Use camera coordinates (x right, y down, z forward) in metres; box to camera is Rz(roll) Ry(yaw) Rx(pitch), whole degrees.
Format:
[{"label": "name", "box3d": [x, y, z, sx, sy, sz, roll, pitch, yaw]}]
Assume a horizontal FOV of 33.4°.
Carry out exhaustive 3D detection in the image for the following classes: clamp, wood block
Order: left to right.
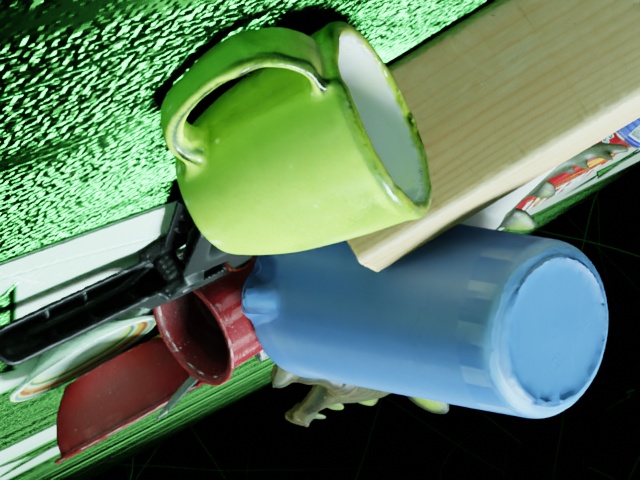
[{"label": "clamp", "box3d": [-0.090, 0.013, 0.682, 0.165, 0.036, 0.209, -33, 173, 26]}, {"label": "wood block", "box3d": [0.095, -0.074, 0.622, 0.206, 0.091, 0.090, -31, 171, 6]}]

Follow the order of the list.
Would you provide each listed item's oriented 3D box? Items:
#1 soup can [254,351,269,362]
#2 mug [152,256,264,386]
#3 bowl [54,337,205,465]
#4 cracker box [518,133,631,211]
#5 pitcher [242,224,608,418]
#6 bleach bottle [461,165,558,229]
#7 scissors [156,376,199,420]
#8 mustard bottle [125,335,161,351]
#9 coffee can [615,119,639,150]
[{"label": "soup can", "box3d": [-0.040, 0.083, 1.191, 0.102, 0.068, 0.068, -28, 172, -10]}, {"label": "mug", "box3d": [-0.078, 0.051, 0.831, 0.081, 0.093, 0.117, -31, -156, -37]}, {"label": "bowl", "box3d": [-0.164, 0.128, 0.911, 0.162, 0.055, 0.162, -29, 176, -2]}, {"label": "cracker box", "box3d": [0.283, -0.106, 1.165, 0.164, 0.072, 0.214, -25, 172, -28]}, {"label": "pitcher", "box3d": [0.077, 0.045, 0.729, 0.149, 0.145, 0.243, -49, -150, -23]}, {"label": "bleach bottle", "box3d": [0.179, -0.111, 0.706, 0.251, 0.068, 0.102, -43, -170, 33]}, {"label": "scissors", "box3d": [-0.061, 0.081, 0.875, 0.096, 0.016, 0.201, -15, -159, 18]}, {"label": "mustard bottle", "box3d": [-0.118, 0.101, 1.049, 0.191, 0.058, 0.096, -28, 172, -16]}, {"label": "coffee can", "box3d": [0.328, -0.145, 0.976, 0.103, 0.103, 0.140, -30, 172, -4]}]
